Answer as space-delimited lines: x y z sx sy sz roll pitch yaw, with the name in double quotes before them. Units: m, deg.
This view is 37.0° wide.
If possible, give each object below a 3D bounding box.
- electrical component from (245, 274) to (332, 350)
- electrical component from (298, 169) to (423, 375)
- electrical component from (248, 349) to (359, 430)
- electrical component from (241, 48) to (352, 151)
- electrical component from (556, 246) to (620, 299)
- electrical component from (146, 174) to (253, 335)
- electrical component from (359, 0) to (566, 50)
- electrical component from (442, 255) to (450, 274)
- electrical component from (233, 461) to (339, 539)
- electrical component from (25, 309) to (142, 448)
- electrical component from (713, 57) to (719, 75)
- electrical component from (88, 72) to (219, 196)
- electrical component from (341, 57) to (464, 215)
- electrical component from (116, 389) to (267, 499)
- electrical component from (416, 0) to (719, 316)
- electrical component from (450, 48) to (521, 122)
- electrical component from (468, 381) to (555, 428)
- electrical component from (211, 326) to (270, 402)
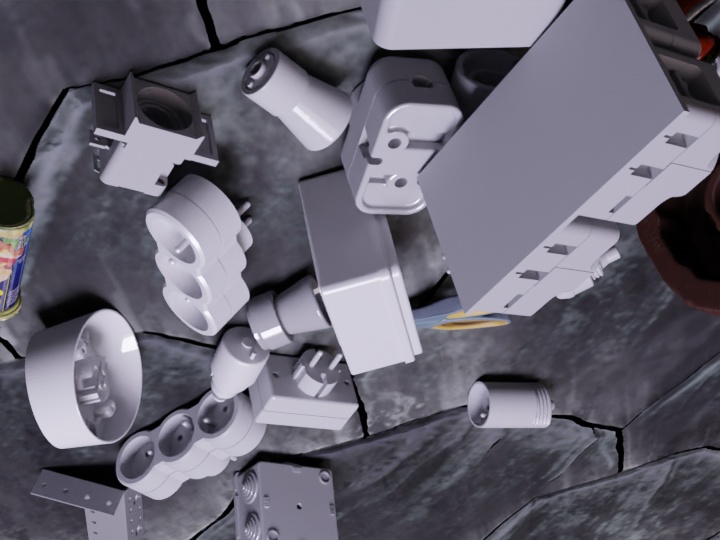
"electrical component" -0.056 0.034 0.838 0.055 0.045 0.045 -22 140 7
"electrical component" 0.000 0.000 0.768 0.056 0.108 0.108 -15 141 2
"electrical component" -0.041 0.092 0.909 0.083 0.047 0.075 10 134 -29
"electrical component" -0.042 -0.110 0.679 0.044 0.044 0.065 -38 132 24
"electrical component" 0.185 -0.002 0.890 0.061 0.035 0.035 -27 140 8
"electrical component" -0.101 -0.018 0.755 0.073 0.052 0.138 -48 159 -27
"electrical component" 0.058 -0.172 0.612 0.113 0.078 0.057 -4 142 -15
"electrical component" 0.103 -0.016 0.836 0.079 0.044 0.077 -19 141 3
"electrical component" -0.069 0.232 1.023 0.100 0.099 0.048 13 145 -32
"electrical component" -0.206 0.083 0.804 0.064 0.099 0.099 -13 141 5
"electrical component" 0.236 -0.128 0.757 0.040 0.040 0.046 -26 145 10
"electrical component" -0.134 -0.083 0.677 0.081 0.042 0.063 13 136 -31
"electrical component" 0.025 -0.090 0.710 0.054 0.059 0.095 0 138 -20
"electrical component" -0.139 0.158 0.947 0.138 0.052 0.074 -31 139 16
"electrical component" 0.122 -0.066 0.627 0.060 0.105 0.186 7 142 -34
"electrical component" 0.084 -0.113 0.709 0.055 0.055 0.047 -6 136 -13
"electrical component" 0.148 0.128 1.021 0.081 0.043 0.043 4 136 -23
"electrical component" -0.103 0.080 0.879 0.040 0.040 0.078 7 136 -26
